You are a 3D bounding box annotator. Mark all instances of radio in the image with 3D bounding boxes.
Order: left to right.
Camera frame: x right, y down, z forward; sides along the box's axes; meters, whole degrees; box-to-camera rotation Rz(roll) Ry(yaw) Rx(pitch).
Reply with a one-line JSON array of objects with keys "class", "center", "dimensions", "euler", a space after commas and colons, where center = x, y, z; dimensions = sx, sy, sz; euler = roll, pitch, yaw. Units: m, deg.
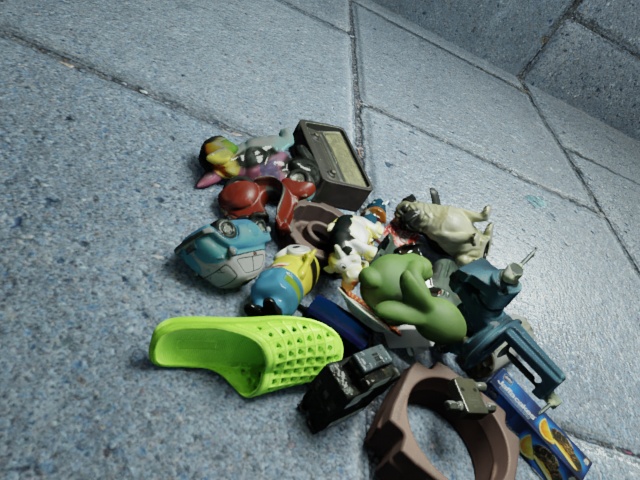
[{"class": "radio", "center": [0.018, -0.174, 1.217], "dimensions": [0.131, 0.073, 0.230], "euler": [7, 43, -30]}]

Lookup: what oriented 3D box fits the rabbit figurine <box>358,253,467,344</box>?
[{"class": "rabbit figurine", "center": [0.151, 0.091, 0.834], "dimensions": [0.170, 0.121, 0.159], "euler": [36, 5, 37]}]

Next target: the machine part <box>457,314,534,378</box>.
[{"class": "machine part", "center": [0.335, 0.199, 1.017], "dimensions": [0.243, 0.079, 0.079], "euler": [-15, 57, -45]}]

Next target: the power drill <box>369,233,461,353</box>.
[{"class": "power drill", "center": [0.185, 0.087, 1.035], "dimensions": [0.207, 0.086, 0.232], "euler": [30, 38, 4]}]

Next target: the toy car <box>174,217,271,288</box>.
[{"class": "toy car", "center": [-0.144, 0.026, 0.861], "dimensions": [0.161, 0.109, 0.103], "euler": [-6, 73, -55]}]

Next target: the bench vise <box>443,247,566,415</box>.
[{"class": "bench vise", "center": [0.295, 0.149, 0.841], "dimensions": [0.129, 0.223, 0.241], "euler": [-12, 53, -43]}]

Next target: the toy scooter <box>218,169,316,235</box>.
[{"class": "toy scooter", "center": [-0.097, -0.059, 0.956], "dimensions": [0.184, 0.075, 0.135], "euler": [-9, 52, 9]}]

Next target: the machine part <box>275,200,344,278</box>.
[{"class": "machine part", "center": [-0.002, -0.003, 1.022], "dimensions": [0.179, 0.056, 0.179], "euler": [21, 37, -17]}]

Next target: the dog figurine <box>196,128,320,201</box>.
[{"class": "dog figurine", "center": [-0.129, -0.134, 1.044], "dimensions": [0.219, 0.108, 0.192], "euler": [-20, 63, -42]}]

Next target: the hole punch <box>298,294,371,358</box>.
[{"class": "hole punch", "center": [0.022, 0.140, 0.851], "dimensions": [0.142, 0.092, 0.116], "euler": [32, 32, 5]}]

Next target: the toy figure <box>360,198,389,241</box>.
[{"class": "toy figure", "center": [0.105, -0.038, 1.136], "dimensions": [0.064, 0.057, 0.154], "euler": [17, 37, 16]}]

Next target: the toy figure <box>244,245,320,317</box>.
[{"class": "toy figure", "center": [-0.058, 0.075, 0.866], "dimensions": [0.082, 0.089, 0.180], "euler": [9, 32, 14]}]

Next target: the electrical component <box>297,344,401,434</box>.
[{"class": "electrical component", "center": [0.045, 0.202, 0.754], "dimensions": [0.115, 0.134, 0.058], "euler": [-9, 54, -45]}]

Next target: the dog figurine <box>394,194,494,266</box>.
[{"class": "dog figurine", "center": [0.262, -0.013, 1.154], "dimensions": [0.191, 0.172, 0.121], "euler": [13, 47, 31]}]

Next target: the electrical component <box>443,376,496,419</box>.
[{"class": "electrical component", "center": [0.217, 0.232, 0.795], "dimensions": [0.094, 0.021, 0.063], "euler": [9, 42, -27]}]

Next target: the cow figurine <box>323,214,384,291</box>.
[{"class": "cow figurine", "center": [0.048, 0.015, 0.932], "dimensions": [0.098, 0.068, 0.167], "euler": [29, 34, -1]}]

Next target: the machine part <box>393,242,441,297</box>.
[{"class": "machine part", "center": [0.171, 0.068, 0.970], "dimensions": [0.084, 0.039, 0.139], "euler": [2, 59, -18]}]

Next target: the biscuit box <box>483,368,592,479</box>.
[{"class": "biscuit box", "center": [0.353, 0.318, 0.906], "dimensions": [0.063, 0.059, 0.203], "euler": [-18, 59, -46]}]

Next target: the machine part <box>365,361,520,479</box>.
[{"class": "machine part", "center": [0.180, 0.296, 0.786], "dimensions": [0.201, 0.087, 0.201], "euler": [36, 38, 6]}]
